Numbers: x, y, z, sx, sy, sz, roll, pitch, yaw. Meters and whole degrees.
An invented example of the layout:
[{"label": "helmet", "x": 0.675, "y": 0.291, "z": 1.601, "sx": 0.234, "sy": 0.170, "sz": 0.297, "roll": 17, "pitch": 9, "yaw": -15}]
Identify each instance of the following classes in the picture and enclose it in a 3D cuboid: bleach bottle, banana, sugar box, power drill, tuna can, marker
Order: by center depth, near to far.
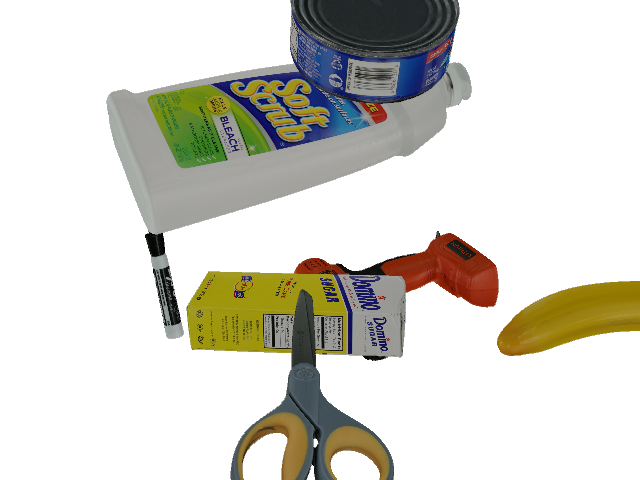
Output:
[{"label": "tuna can", "x": 0.027, "y": -0.109, "z": 0.549, "sx": 0.086, "sy": 0.086, "sz": 0.034, "roll": 0, "pitch": -43, "yaw": -4}, {"label": "bleach bottle", "x": -0.015, "y": -0.086, "z": 0.753, "sx": 0.250, "sy": 0.102, "sz": 0.068, "roll": -18, "pitch": -27, "yaw": -14}, {"label": "banana", "x": 0.223, "y": 0.058, "z": 0.778, "sx": 0.197, "sy": 0.037, "sz": 0.069, "roll": 2, "pitch": 34, "yaw": -3}, {"label": "sugar box", "x": -0.017, "y": 0.060, "z": 0.899, "sx": 0.176, "sy": 0.048, "sz": 0.093, "roll": -1, "pitch": 18, "yaw": 6}, {"label": "power drill", "x": 0.084, "y": 0.053, "z": 1.093, "sx": 0.187, "sy": 0.057, "sz": 0.185, "roll": -11, "pitch": 27, "yaw": -21}, {"label": "marker", "x": -0.164, "y": 0.044, "z": 1.117, "sx": 0.020, "sy": 0.121, "sz": 0.020, "roll": -9, "pitch": 18, "yaw": 3}]

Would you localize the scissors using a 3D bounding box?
[{"label": "scissors", "x": 0.007, "y": 0.092, "z": 0.626, "sx": 0.096, "sy": 0.016, "sz": 0.201, "roll": 12, "pitch": 32, "yaw": 10}]
